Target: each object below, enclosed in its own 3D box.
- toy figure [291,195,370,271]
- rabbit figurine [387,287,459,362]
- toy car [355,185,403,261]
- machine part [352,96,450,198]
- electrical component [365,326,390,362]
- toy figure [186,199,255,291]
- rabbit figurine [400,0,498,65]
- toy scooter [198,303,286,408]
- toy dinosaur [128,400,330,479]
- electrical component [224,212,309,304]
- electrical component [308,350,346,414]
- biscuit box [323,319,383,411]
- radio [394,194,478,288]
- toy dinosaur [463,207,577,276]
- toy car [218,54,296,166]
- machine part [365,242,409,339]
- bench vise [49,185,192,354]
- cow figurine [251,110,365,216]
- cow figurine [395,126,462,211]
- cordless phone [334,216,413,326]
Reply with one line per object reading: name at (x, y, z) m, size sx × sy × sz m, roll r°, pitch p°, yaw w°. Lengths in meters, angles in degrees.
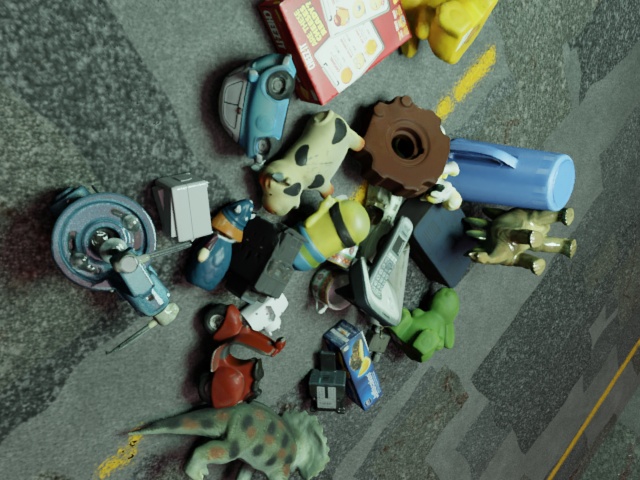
toy figure at (-0.001, -0.001, 0.899) m, size 0.180 × 0.089 × 0.082 m, roll -36°, pitch 169°, yaw 5°
rabbit figurine at (0.254, 0.188, 1.193) m, size 0.170 × 0.121 × 0.158 m, roll -45°, pitch 136°, yaw -14°
toy car at (0.112, -0.055, 1.011) m, size 0.056 × 0.074 × 0.201 m, roll 18°, pitch 95°, yaw -43°
machine part at (0.146, -0.164, 0.950) m, size 0.179 × 0.056 × 0.179 m, roll 3°, pitch 80°, yaw -18°
electrical component at (0.124, 0.219, 1.163) m, size 0.063 × 0.021 × 0.094 m, roll 17°, pitch 95°, yaw -42°
toy figure at (-0.153, 0.002, 0.826) m, size 0.058 × 0.064 × 0.154 m, roll 27°, pitch 83°, yaw -5°
rabbit figurine at (0.187, -0.386, 0.905) m, size 0.122 × 0.173 × 0.162 m, roll -51°, pitch 175°, yaw -11°
toy scooter at (-0.125, 0.195, 0.875) m, size 0.075 × 0.135 × 0.183 m, roll -58°, pitch 155°, yaw -76°
toy dinosaur at (-0.125, 0.353, 0.954) m, size 0.404 × 0.131 × 0.192 m, roll 48°, pitch 63°, yaw -36°
electrical component at (-0.094, 0.032, 0.847) m, size 0.058 × 0.115 × 0.134 m, roll 33°, pitch 83°, yaw -40°
electrical component at (0.016, 0.281, 1.058) m, size 0.075 × 0.048 × 0.119 m, roll 4°, pitch 115°, yaw 5°
biscuit box at (0.072, 0.261, 1.109) m, size 0.059 × 0.063 × 0.202 m, roll -36°, pitch 126°, yaw -22°
radio at (0.252, -0.009, 1.148) m, size 0.131 × 0.073 × 0.229 m, roll -54°, pitch 133°, yaw -12°
toy dinosaur at (0.415, -0.023, 1.104) m, size 0.471 × 0.199 × 0.105 m, roll -17°, pitch 110°, yaw -43°
toy car at (-0.094, -0.194, 0.773) m, size 0.103 × 0.109 × 0.161 m, roll 15°, pitch 107°, yaw -4°
machine part at (0.134, 0.084, 1.083) m, size 0.079 × 0.079 × 0.243 m, roll -12°, pitch 114°, yaw -36°
bench vise at (-0.241, 0.034, 0.657) m, size 0.129 × 0.241 × 0.223 m, roll -29°, pitch 108°, yaw -24°
cow figurine at (-0.025, -0.123, 0.865) m, size 0.195 × 0.086 × 0.127 m, roll -55°, pitch 138°, yaw -5°
cow figurine at (0.208, -0.129, 1.027) m, size 0.098 × 0.068 × 0.167 m, roll -17°, pitch 84°, yaw -16°
cordless phone at (0.125, 0.054, 0.979) m, size 0.184 × 0.089 × 0.146 m, roll -59°, pitch 140°, yaw -7°
